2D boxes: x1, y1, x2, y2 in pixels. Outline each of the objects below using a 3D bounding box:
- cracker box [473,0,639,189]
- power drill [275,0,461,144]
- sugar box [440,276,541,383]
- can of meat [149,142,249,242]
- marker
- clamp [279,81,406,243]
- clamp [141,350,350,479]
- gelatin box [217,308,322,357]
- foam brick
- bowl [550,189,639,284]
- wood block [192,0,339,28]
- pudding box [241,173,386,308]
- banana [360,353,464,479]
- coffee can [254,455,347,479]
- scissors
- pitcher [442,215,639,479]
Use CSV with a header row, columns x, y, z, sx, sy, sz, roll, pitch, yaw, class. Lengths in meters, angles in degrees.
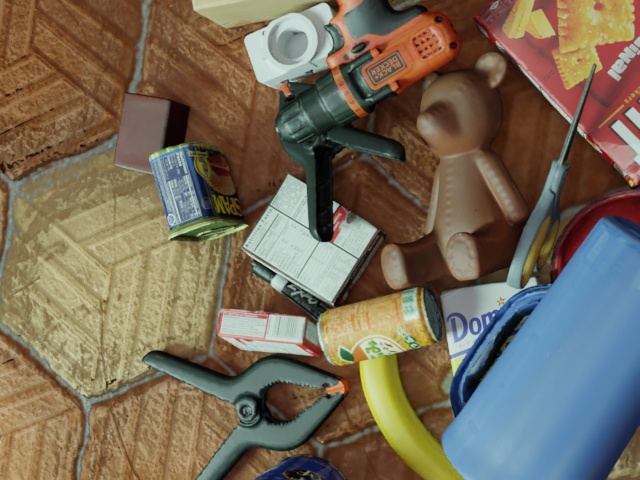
x,y,z,sx,sy,sz,roll,pitch,yaw,class
0.267,-0.177,0.947,0.164,0.072,0.214,-44,80,12,cracker box
0.006,-0.198,0.942,0.184,0.057,0.187,-29,96,14,power drill
0.171,0.126,0.988,0.093,0.048,0.176,-11,88,16,sugar box
-0.119,-0.046,1.042,0.057,0.102,0.084,-19,83,16,can of meat
-0.019,0.057,1.055,0.121,0.020,0.020,36,99,13,marker
0.013,-0.095,1.001,0.120,0.039,0.171,-36,58,23,clamp
-0.076,0.161,1.062,0.210,0.036,0.164,-23,83,12,clamp
-0.047,0.090,1.034,0.089,0.073,0.030,4,75,16,gelatin box
-0.170,-0.105,1.081,0.051,0.053,0.078,10,92,15,foam brick
0.280,0.038,0.935,0.162,0.055,0.162,5,105,19,bowl
-0.014,-0.272,1.016,0.206,0.090,0.090,-8,88,16,wood block
-0.007,0.001,1.035,0.113,0.039,0.090,32,87,16,pudding box
0.083,0.160,1.017,0.070,0.037,0.198,-22,84,16,banana
-0.032,0.265,0.997,0.103,0.140,0.103,0,90,16,coffee can
0.211,-0.050,0.942,0.016,0.096,0.202,23,93,22,scissors
0.209,0.100,0.877,0.149,0.145,0.243,31,104,7,pitcher
